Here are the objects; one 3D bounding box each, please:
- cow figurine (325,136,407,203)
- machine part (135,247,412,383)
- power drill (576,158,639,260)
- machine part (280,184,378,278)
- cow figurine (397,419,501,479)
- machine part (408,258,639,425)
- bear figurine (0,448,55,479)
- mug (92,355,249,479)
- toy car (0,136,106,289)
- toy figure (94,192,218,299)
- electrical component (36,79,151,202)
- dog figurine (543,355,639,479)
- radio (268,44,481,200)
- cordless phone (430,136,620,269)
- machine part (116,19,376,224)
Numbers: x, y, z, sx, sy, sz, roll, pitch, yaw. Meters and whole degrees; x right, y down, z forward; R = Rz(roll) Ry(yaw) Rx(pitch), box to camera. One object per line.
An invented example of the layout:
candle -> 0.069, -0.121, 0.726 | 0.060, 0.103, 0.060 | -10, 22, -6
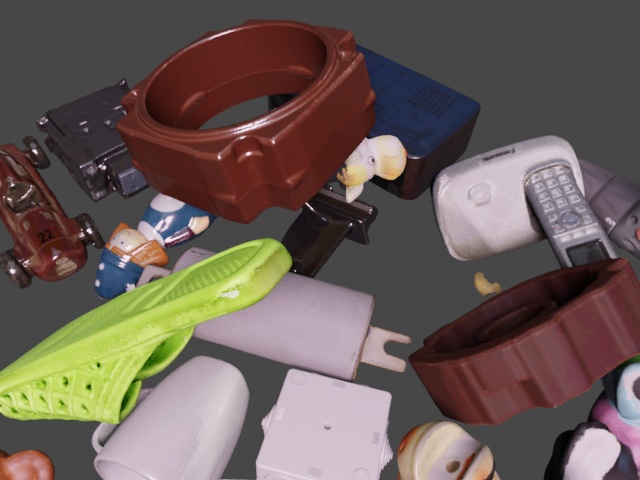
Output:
cow figurine -> -0.002, -0.083, 0.549 | 0.168, 0.068, 0.098 | 14, 42, 29
machine part -> -0.042, 0.062, 0.463 | 0.243, 0.079, 0.079 | 15, 54, 9
power drill -> 0.320, -0.019, 0.481 | 0.086, 0.207, 0.232 | -44, 74, -2
machine part -> -0.001, -0.002, 0.537 | 0.084, 0.039, 0.139 | 31, 55, 14
cow figurine -> 0.125, 0.198, 0.347 | 0.195, 0.127, 0.085 | 49, 53, 4
machine part -> 0.156, 0.076, 0.408 | 0.179, 0.179, 0.056 | -26, 85, -21
bear figurine -> -0.292, 0.152, 0.352 | 0.196, 0.131, 0.120 | 27, 80, 21
mug -> -0.109, 0.141, 0.406 | 0.110, 0.080, 0.107 | 4, 39, 31
toy car -> -0.296, -0.038, 0.538 | 0.089, 0.053, 0.202 | -32, 62, -21
toy figure -> -0.159, -0.006, 0.521 | 0.064, 0.057, 0.154 | -4, 35, 52
electrical component -> -0.224, -0.106, 0.590 | 0.115, 0.058, 0.134 | -38, 63, -25
dog figurine -> 0.265, 0.128, 0.425 | 0.109, 0.191, 0.219 | 29, 23, 20
radio -> 0.054, -0.150, 0.632 | 0.230, 0.073, 0.131 | 32, 59, 21
cordless phone -> 0.198, 0.001, 0.515 | 0.147, 0.088, 0.184 | -17, 62, 1
machine part -> -0.067, -0.122, 0.502 | 0.201, 0.087, 0.201 | 21, 58, 31
